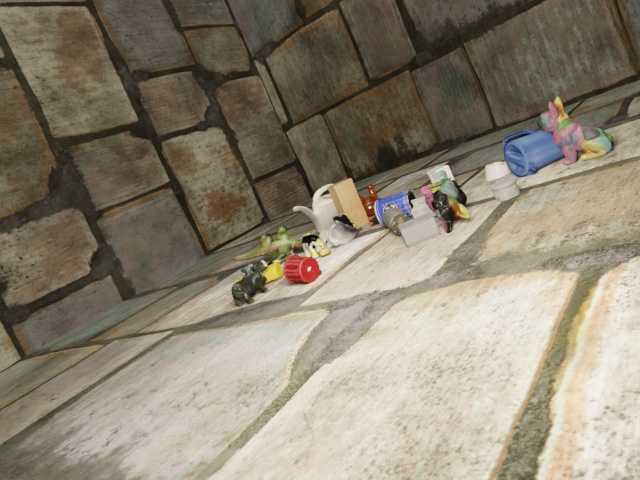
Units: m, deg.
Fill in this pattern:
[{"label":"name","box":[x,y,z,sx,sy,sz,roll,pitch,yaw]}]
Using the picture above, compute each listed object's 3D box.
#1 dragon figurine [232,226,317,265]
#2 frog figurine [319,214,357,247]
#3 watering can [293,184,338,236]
[{"label":"dragon figurine","box":[-0.198,0.048,2.220,0.410,0.121,0.246,-24,16,3]},{"label":"frog figurine","box":[0.064,-0.013,1.981,0.157,0.122,0.140,-59,1,25]},{"label":"watering can","box":[0.007,-0.113,2.246,0.104,0.221,0.353,6,26,38]}]
